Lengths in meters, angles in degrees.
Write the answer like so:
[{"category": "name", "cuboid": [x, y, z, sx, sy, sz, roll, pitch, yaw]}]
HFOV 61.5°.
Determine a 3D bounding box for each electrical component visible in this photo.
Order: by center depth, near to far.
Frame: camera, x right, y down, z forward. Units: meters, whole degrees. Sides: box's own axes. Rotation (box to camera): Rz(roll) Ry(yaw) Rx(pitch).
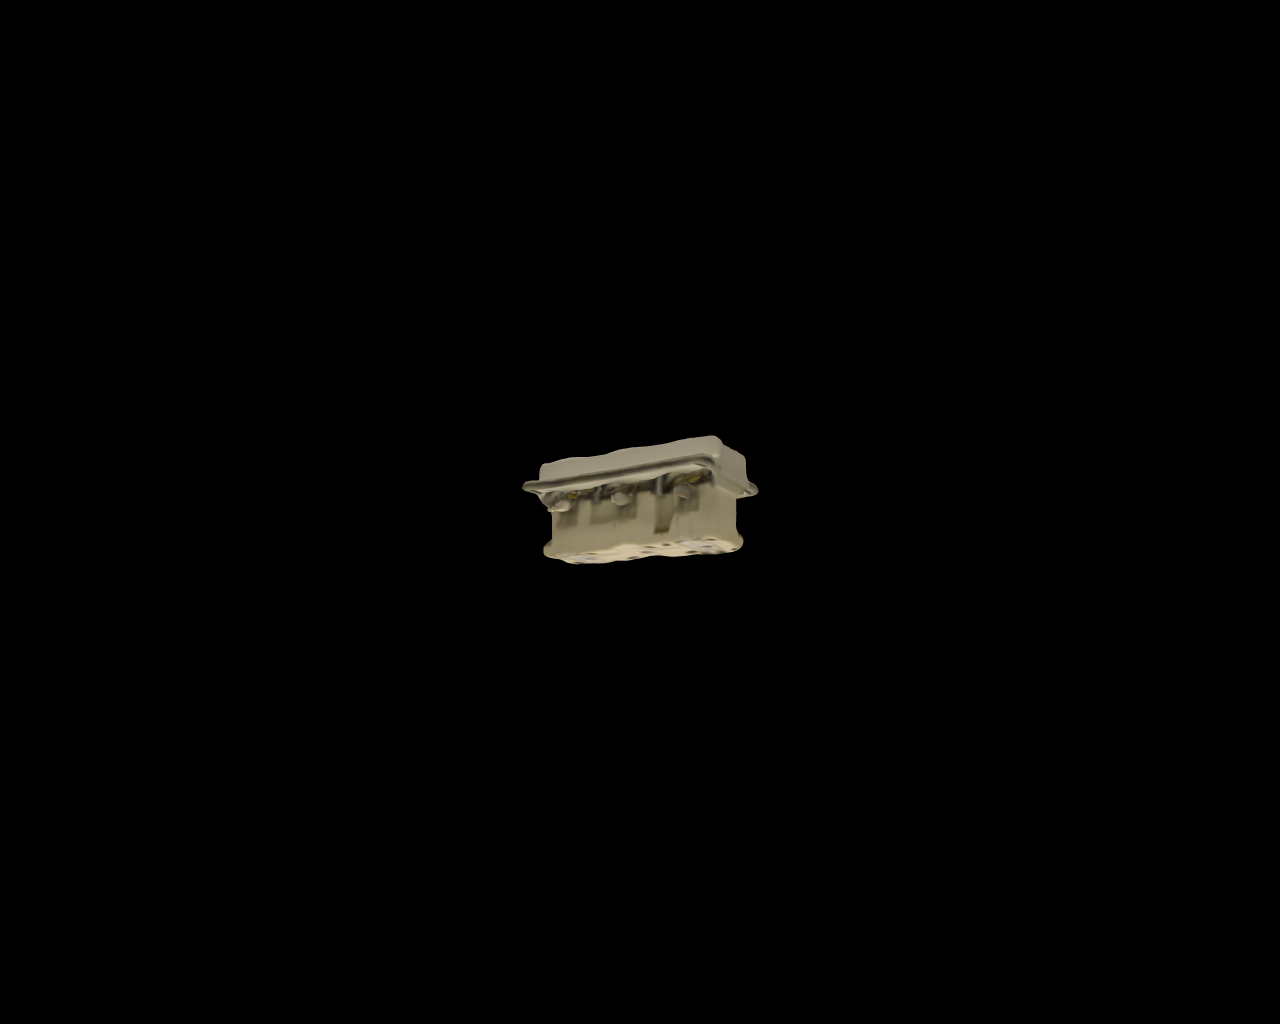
[{"category": "electrical component", "cuboid": [0.001, -0.003, 0.650, 0.121, 0.063, 0.078, -7, -15, 26]}]
